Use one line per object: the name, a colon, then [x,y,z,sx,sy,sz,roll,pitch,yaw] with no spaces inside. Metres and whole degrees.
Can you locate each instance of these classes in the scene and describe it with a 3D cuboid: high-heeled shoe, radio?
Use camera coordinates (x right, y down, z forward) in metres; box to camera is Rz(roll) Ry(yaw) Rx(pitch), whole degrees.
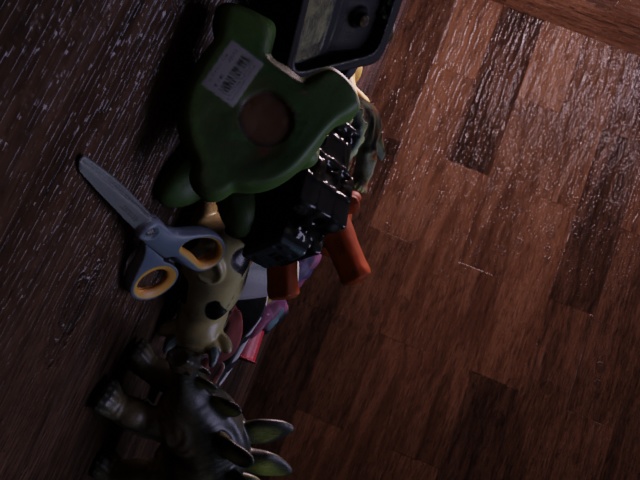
high-heeled shoe: [-0.140,0.121,0.851,0.145,0.086,0.248,130,-15,-76]
radio: [0.023,-0.256,0.446,0.131,0.073,0.229,-21,145,-39]

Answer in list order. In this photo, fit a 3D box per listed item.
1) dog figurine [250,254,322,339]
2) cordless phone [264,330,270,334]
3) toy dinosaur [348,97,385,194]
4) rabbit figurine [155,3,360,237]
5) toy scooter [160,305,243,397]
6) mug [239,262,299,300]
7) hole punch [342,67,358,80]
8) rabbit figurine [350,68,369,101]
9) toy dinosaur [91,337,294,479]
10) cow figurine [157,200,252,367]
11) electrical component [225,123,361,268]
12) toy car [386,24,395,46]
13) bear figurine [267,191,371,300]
dog figurine: [-0.085,0.049,0.890,0.219,0.109,0.191,-54,143,-17]
cordless phone: [-0.102,0.087,1.093,0.184,0.089,0.146,-59,171,-60]
toy dinosaur: [0.044,-0.174,0.900,0.405,0.131,0.192,-41,157,-56]
rabbit figurine: [-0.056,-0.083,0.442,0.159,0.121,0.170,-64,-167,4]
toy scooter: [-0.158,0.149,0.688,0.184,0.075,0.135,-62,176,-24]
mug: [-0.089,0.045,0.730,0.110,0.107,0.081,-16,-109,48]
hole punch: [-0.007,-0.238,0.610,0.116,0.092,0.142,7,-107,57]
rabbit figurine: [0.037,-0.285,1.035,0.162,0.122,0.173,-34,133,-69]
toy dinosaur: [-0.136,0.247,0.584,0.470,0.199,0.105,107,9,-47]
cow figurine: [-0.118,0.051,0.582,0.194,0.085,0.127,113,-5,-51]
electrical component: [-0.026,-0.041,0.493,0.115,0.058,0.134,-23,-134,45]
toy car: [0.057,-0.309,0.751,0.109,0.103,0.161,-48,179,5]
bear figurine: [-0.002,-0.006,0.652,0.196,0.120,0.132,11,65,-81]
